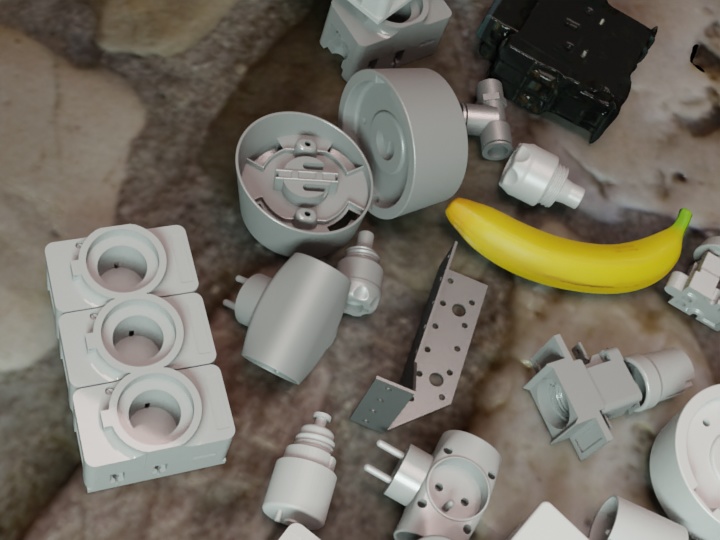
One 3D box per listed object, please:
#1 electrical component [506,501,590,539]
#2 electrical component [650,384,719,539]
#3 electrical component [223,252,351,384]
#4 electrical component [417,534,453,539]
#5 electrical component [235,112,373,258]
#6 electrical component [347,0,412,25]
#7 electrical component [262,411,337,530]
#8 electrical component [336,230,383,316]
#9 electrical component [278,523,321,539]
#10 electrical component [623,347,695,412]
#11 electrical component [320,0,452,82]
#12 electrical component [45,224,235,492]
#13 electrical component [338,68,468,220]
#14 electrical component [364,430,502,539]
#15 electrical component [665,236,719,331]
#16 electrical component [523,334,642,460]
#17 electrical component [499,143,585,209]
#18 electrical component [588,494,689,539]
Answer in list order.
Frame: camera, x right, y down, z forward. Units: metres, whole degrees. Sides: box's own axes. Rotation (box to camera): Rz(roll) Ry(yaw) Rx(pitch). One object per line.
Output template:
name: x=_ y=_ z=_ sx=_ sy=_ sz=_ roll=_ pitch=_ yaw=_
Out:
electrical component: x=0.115 y=0.210 z=0.672 sx=0.100 sy=0.048 sz=0.100 roll=43 pitch=61 yaw=10
electrical component: x=0.252 y=0.139 z=0.739 sx=0.108 sy=0.060 sz=0.108 roll=6 pitch=62 yaw=-12
electrical component: x=-0.057 y=0.026 z=0.723 sx=0.079 sy=0.044 sz=0.077 roll=21 pitch=78 yaw=27
electrical component: x=0.039 y=0.190 z=0.652 sx=0.044 sy=0.065 sz=0.044 roll=6 pitch=62 yaw=-11
electrical component: x=-0.040 y=-0.059 z=0.763 sx=0.099 sy=0.064 sz=0.099 roll=4 pitch=62 yaw=-8
electrical component: x=-0.015 y=-0.290 z=0.831 sx=0.186 sy=0.060 sz=0.105 roll=41 pitch=59 yaw=12
electrical component: x=-0.034 y=0.127 z=0.681 sx=0.040 sy=0.040 sz=0.078 roll=19 pitch=60 yaw=-4
electrical component: x=0.000 y=0.000 z=0.761 sx=0.035 sy=0.035 sz=0.061 roll=15 pitch=58 yaw=-7
electrical component: x=0.001 y=0.246 z=0.616 sx=0.186 sy=0.060 sz=0.105 roll=37 pitch=60 yaw=6
electrical component: x=0.211 y=0.077 z=0.773 sx=0.046 sy=0.040 sz=0.040 roll=-12 pitch=67 yaw=-26
electrical component: x=0.021 y=-0.196 z=0.857 sx=0.089 sy=0.055 sz=0.050 roll=-24 pitch=71 yaw=-24
electrical component: x=-0.141 y=0.052 z=0.680 sx=0.089 sy=0.061 sz=0.150 roll=-9 pitch=66 yaw=-19
electrical component: x=0.036 y=-0.095 z=0.781 sx=0.060 sy=0.108 sz=0.108 roll=-13 pitch=67 yaw=-27
electrical component: x=0.042 y=0.138 z=0.693 sx=0.079 sy=0.044 sz=0.077 roll=29 pitch=60 yaw=2
electrical component: x=0.273 y=0.008 z=0.822 sx=0.066 sy=0.048 sz=0.055 roll=31 pitch=67 yaw=3
electrical component: x=0.158 y=0.086 z=0.753 sx=0.064 sy=0.042 sz=0.081 roll=-15 pitch=68 yaw=-23
electrical component: x=0.142 y=-0.068 z=0.829 sx=0.062 sy=0.043 sz=0.043 roll=26 pitch=60 yaw=-2
electrical component: x=0.197 y=0.185 z=0.710 sx=0.081 sy=0.043 sz=0.043 roll=25 pitch=60 yaw=-1
